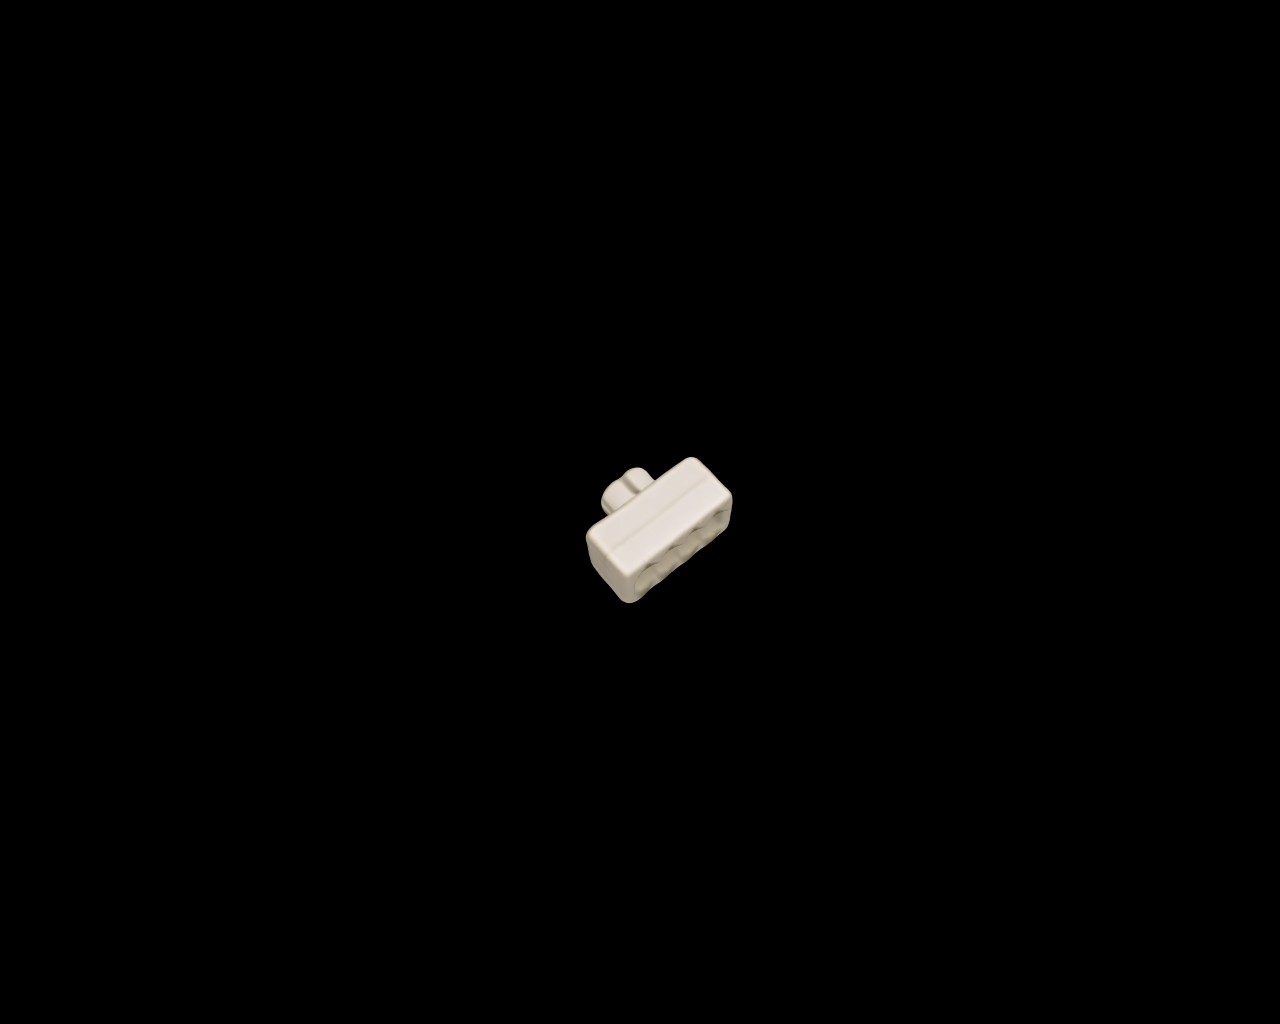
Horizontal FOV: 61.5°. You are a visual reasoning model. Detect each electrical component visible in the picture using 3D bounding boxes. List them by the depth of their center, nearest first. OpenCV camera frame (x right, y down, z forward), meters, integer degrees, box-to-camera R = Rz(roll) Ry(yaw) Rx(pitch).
[{"bbox_3d":[0.001,-0.003,0.650,0.083,0.076,0.047,-37,-19,-15],"label":"electrical component"}]
